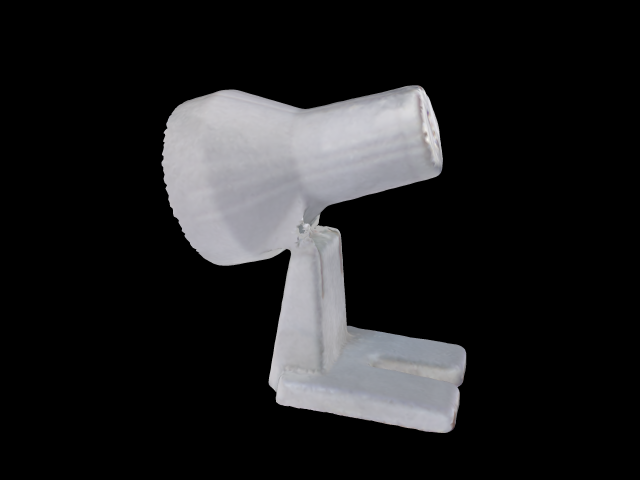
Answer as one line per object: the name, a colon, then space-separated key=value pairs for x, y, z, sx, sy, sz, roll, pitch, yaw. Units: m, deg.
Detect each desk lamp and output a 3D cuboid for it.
desk lamp: x=0.004 y=0.001 z=0.400 sx=0.202 sy=0.214 sz=0.118 roll=6 pitch=19 yaw=16
